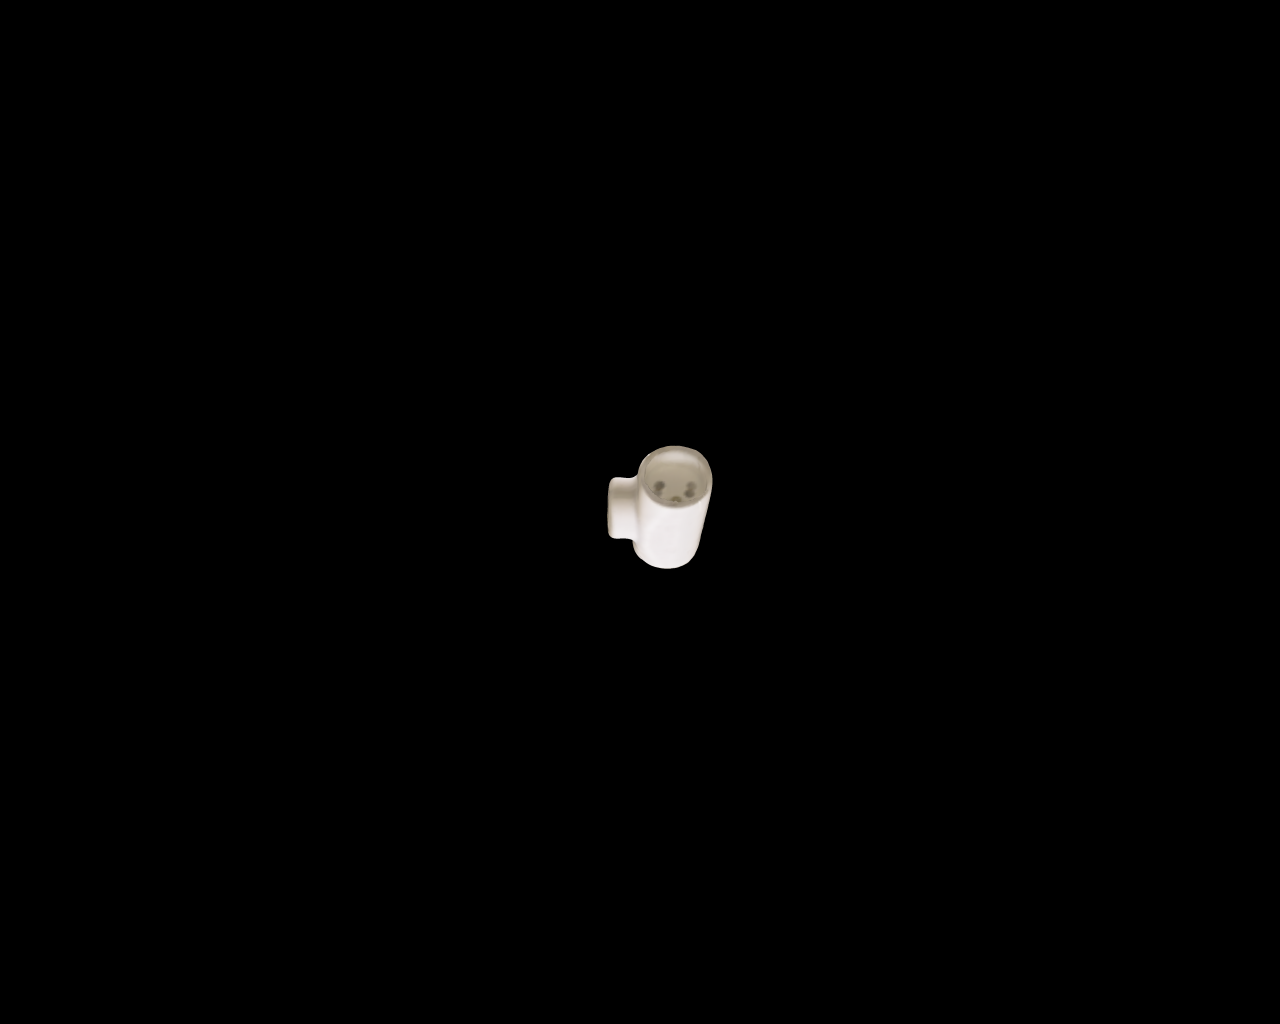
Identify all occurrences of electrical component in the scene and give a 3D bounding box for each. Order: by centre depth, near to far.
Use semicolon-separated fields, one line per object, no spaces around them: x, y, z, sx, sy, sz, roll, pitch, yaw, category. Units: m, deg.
0.001;-0.003;0.650;0.079;0.044;0.077;2;-31;-3;electrical component
